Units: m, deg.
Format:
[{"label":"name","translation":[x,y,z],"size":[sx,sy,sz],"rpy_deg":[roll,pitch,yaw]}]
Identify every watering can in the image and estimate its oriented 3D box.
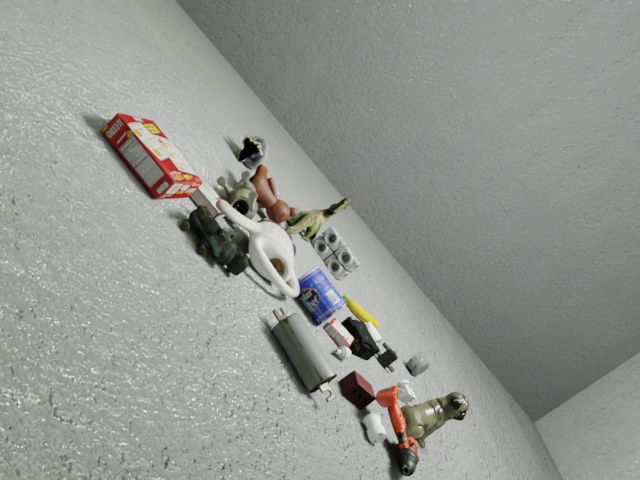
[{"label":"watering can","translation":[-0.156,0.002,1.406],"size":[0.344,0.103,0.228],"rpy_deg":[55,11,-17]}]

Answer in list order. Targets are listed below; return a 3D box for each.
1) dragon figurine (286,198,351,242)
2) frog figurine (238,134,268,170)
[{"label":"dragon figurine","translation":[0.006,-0.100,1.990],"size":[0.122,0.241,0.412],"rpy_deg":[55,10,1]},{"label":"frog figurine","translation":[-0.258,-0.347,2.074],"size":[0.158,0.122,0.138],"rpy_deg":[34,51,-79]}]
